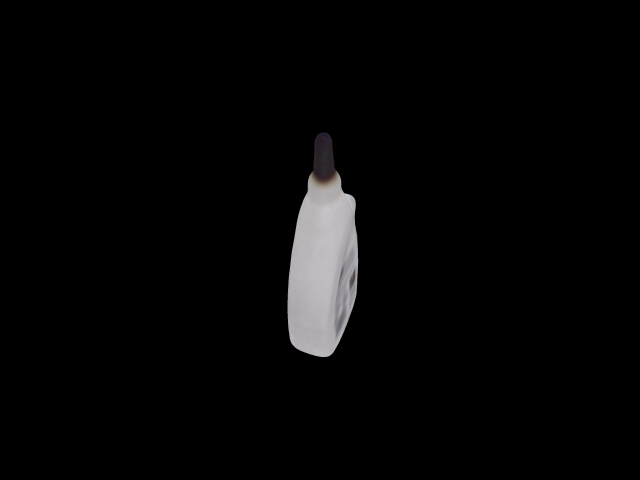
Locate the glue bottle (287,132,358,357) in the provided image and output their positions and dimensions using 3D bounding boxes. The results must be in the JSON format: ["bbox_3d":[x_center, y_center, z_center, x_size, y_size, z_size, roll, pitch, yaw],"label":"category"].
[{"bbox_3d":[0.004,0.001,0.400,0.037,0.173,0.078,14,44,15],"label":"glue bottle"}]
